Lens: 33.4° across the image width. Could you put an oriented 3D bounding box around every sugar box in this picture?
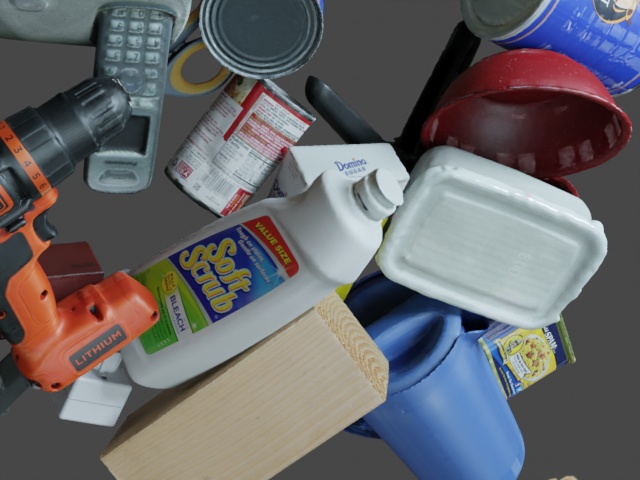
[{"bbox_3d":[-0.006,0.001,0.847,0.093,0.048,0.176,-5,143,-29],"label":"sugar box"}]

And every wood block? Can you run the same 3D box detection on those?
[{"bbox_3d":[-0.055,0.132,0.835,0.206,0.090,0.091,-36,98,12],"label":"wood block"}]

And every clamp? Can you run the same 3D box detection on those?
[{"bbox_3d":[0.057,-0.068,0.879,0.164,0.036,0.210,-17,125,-28],"label":"clamp"}]

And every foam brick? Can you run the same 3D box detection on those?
[{"bbox_3d":[-0.205,0.037,0.796,0.078,0.053,0.051,-4,119,-25],"label":"foam brick"}]

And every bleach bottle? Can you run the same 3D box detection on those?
[{"bbox_3d":[-0.047,0.016,0.766,0.251,0.102,0.067,-33,153,31],"label":"bleach bottle"}]

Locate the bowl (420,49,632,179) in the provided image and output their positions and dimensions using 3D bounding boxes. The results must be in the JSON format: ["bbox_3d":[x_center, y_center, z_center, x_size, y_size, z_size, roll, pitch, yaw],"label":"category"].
[{"bbox_3d":[0.160,-0.103,0.838,0.161,0.162,0.055,18,65,-34],"label":"bowl"}]

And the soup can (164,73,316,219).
[{"bbox_3d":[-0.060,-0.072,0.799,0.068,0.069,0.102,33,99,-37],"label":"soup can"}]

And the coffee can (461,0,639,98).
[{"bbox_3d":[0.197,-0.184,0.848,0.140,0.103,0.103,18,108,-34],"label":"coffee can"}]

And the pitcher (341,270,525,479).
[{"bbox_3d":[0.093,0.146,0.975,0.145,0.149,0.242,-46,134,-13],"label":"pitcher"}]

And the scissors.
[{"bbox_3d":[-0.139,-0.101,0.775,0.202,0.016,0.096,-48,128,5],"label":"scissors"}]

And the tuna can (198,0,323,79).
[{"bbox_3d":[-0.040,-0.157,0.741,0.086,0.033,0.086,1,128,1],"label":"tuna can"}]

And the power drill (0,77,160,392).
[{"bbox_3d":[-0.178,0.001,0.708,0.184,0.057,0.187,-34,133,-11],"label":"power drill"}]

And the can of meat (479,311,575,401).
[{"bbox_3d":[0.191,0.098,1.035,0.084,0.057,0.102,-31,127,-7],"label":"can of meat"}]

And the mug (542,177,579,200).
[{"bbox_3d":[0.182,0.006,0.954,0.117,0.093,0.081,-42,135,-21],"label":"mug"}]
